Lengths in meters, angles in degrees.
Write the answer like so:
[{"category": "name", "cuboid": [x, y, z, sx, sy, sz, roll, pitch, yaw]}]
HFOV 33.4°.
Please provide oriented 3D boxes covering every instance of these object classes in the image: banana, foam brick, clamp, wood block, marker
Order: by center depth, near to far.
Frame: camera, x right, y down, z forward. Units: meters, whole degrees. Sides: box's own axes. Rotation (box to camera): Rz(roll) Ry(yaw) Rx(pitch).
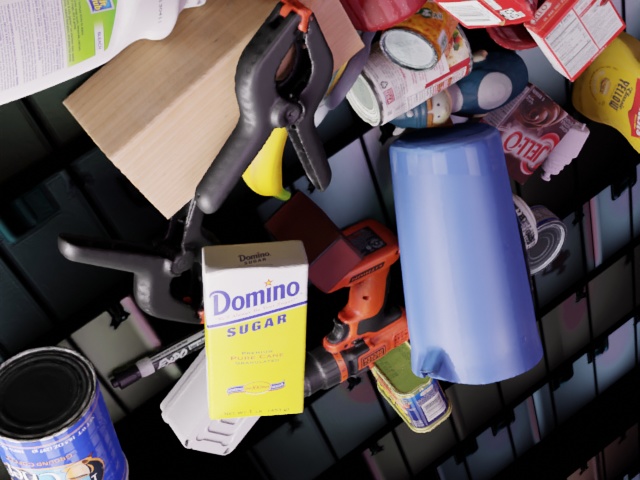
[{"category": "clamp", "cuboid": [-0.023, -0.097, 0.801, 0.120, 0.039, 0.172, -9, 130, -43]}, {"category": "wood block", "cuboid": [-0.081, -0.129, 0.825, 0.206, 0.090, 0.090, -42, 141, -3]}, {"category": "banana", "cuboid": [-0.032, -0.112, 0.929, 0.069, 0.037, 0.198, -33, 149, -51]}, {"category": "clamp", "cuboid": [-0.141, 0.015, 0.940, 0.164, 0.036, 0.210, -36, 145, -24]}, {"category": "foam brick", "cuboid": [-0.007, 0.001, 1.018, 0.051, 0.078, 0.053, -44, 141, 4]}, {"category": "marker", "cuboid": [-0.149, 0.113, 1.043, 0.121, 0.020, 0.020, -27, 139, -20]}]

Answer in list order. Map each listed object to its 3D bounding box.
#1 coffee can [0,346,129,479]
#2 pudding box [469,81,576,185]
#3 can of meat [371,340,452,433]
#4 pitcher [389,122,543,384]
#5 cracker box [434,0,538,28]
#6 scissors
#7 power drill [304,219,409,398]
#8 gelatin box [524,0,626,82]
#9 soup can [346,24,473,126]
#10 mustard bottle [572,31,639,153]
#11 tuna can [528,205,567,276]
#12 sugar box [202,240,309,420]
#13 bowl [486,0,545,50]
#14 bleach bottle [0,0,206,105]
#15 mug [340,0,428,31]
[{"category": "coffee can", "cuboid": [-0.236, 0.179, 0.961, 0.102, 0.103, 0.140, -27, 138, -20]}, {"category": "pudding box", "cuboid": [0.209, -0.117, 1.126, 0.090, 0.039, 0.113, -51, 140, 12]}, {"category": "can of meat", "cuboid": [0.100, 0.161, 1.236, 0.057, 0.102, 0.084, -36, 139, -7]}, {"category": "pitcher", "cuboid": [0.145, 0.009, 1.059, 0.145, 0.149, 0.243, -10, 104, 1]}, {"category": "cracker box", "cuboid": [0.113, -0.287, 0.784, 0.164, 0.072, 0.213, 22, 76, -49]}, {"category": "scissors", "cuboid": [0.046, -0.179, 0.878, 0.016, 0.096, 0.202, 32, 95, -11]}, {"category": "power drill", "cuboid": [0.021, 0.079, 1.131, 0.184, 0.057, 0.188, -29, 142, -24]}, {"category": "gelatin box", "cuboid": [0.237, -0.200, 0.993, 0.073, 0.030, 0.089, -47, 141, 7]}, {"category": "soup can", "cuboid": [0.076, -0.154, 0.955, 0.102, 0.069, 0.068, -31, 140, -14]}, {"category": "mustard bottle", "cuboid": [0.351, -0.135, 1.109, 0.058, 0.192, 0.096, -8, 130, -36]}, {"category": "tuna can", "cuboid": [0.254, 0.002, 1.278, 0.086, 0.034, 0.086, -23, 137, -24]}, {"category": "sugar box", "cuboid": [-0.060, 0.086, 0.982, 0.093, 0.048, 0.176, -4, 127, -8]}, {"category": "bowl", "cuboid": [0.194, -0.257, 0.972, 0.161, 0.055, 0.162, -24, 138, -24]}, {"category": "bleach bottle", "cuboid": [-0.192, -0.146, 0.737, 0.250, 0.068, 0.103, -20, 136, -29]}, {"category": "mug", "cuboid": [0.042, -0.227, 0.840, 0.093, 0.117, 0.081, -12, 134, 28]}]
